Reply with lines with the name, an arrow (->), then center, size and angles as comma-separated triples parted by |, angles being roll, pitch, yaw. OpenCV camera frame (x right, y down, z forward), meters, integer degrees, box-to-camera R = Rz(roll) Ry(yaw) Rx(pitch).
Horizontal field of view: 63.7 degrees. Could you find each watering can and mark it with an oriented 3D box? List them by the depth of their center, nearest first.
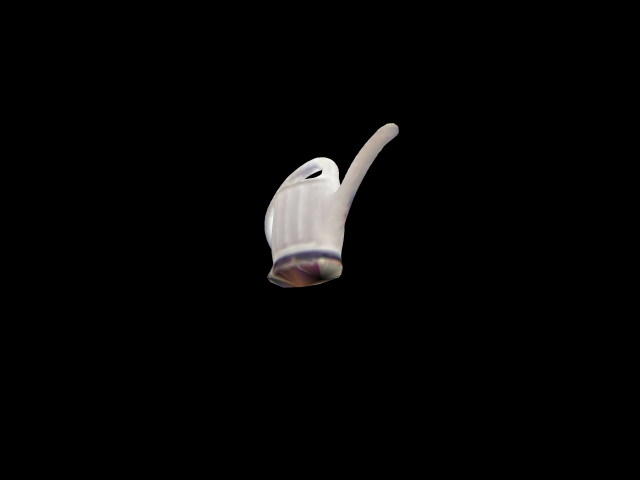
watering can -> 0.003, -0.043, 0.850 | 0.103, 0.228, 0.343 | 15, -25, -34
